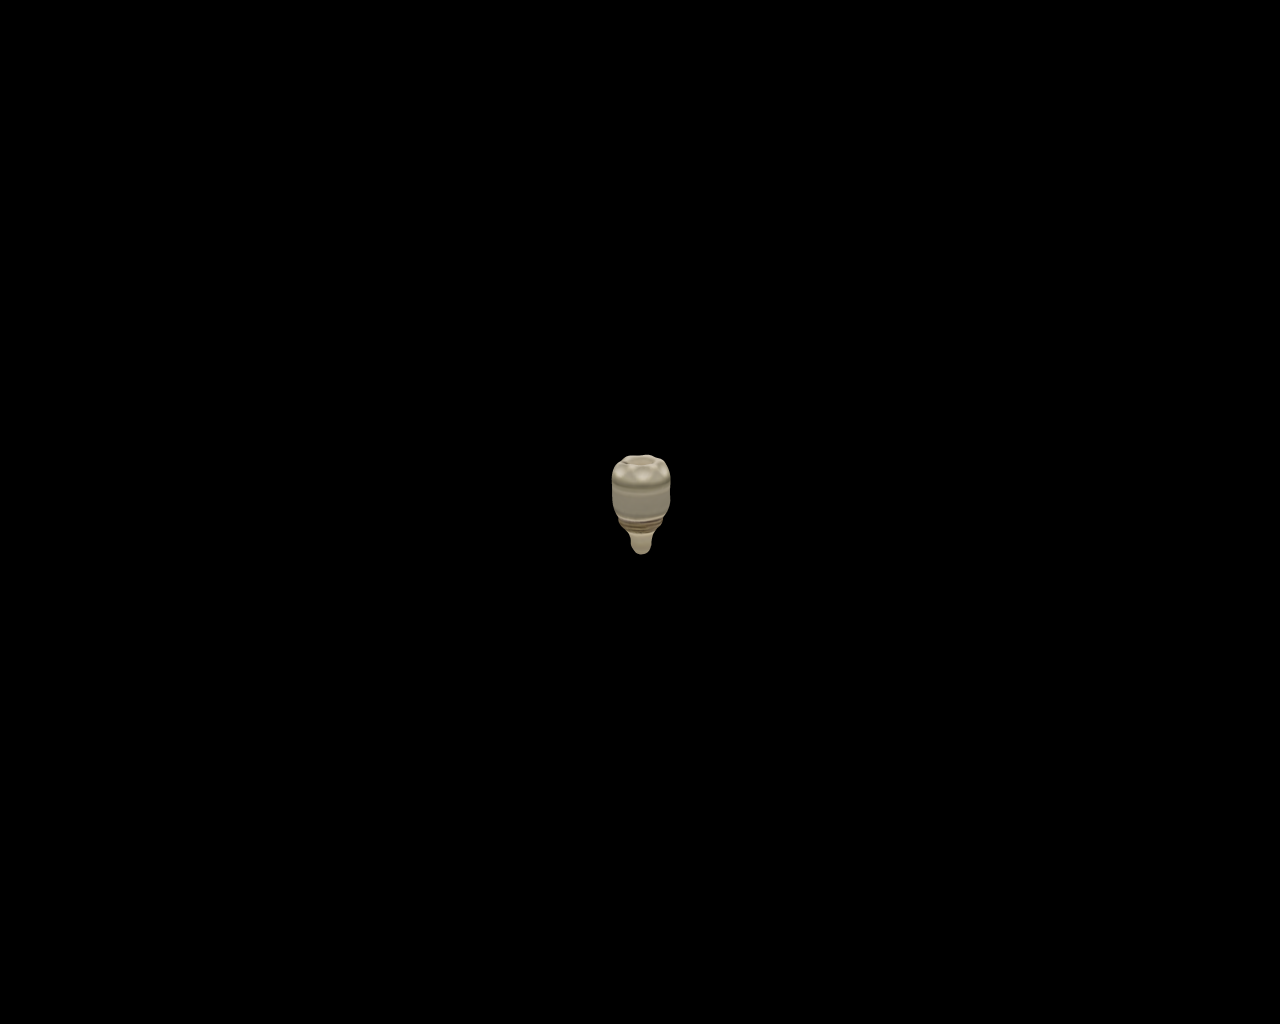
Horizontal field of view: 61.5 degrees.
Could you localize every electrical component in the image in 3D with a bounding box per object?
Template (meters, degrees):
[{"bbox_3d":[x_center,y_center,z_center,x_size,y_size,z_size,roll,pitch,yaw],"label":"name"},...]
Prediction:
[{"bbox_3d":[0.001,-0.003,0.650,0.035,0.061,0.035,0,20,0],"label":"electrical component"}]
